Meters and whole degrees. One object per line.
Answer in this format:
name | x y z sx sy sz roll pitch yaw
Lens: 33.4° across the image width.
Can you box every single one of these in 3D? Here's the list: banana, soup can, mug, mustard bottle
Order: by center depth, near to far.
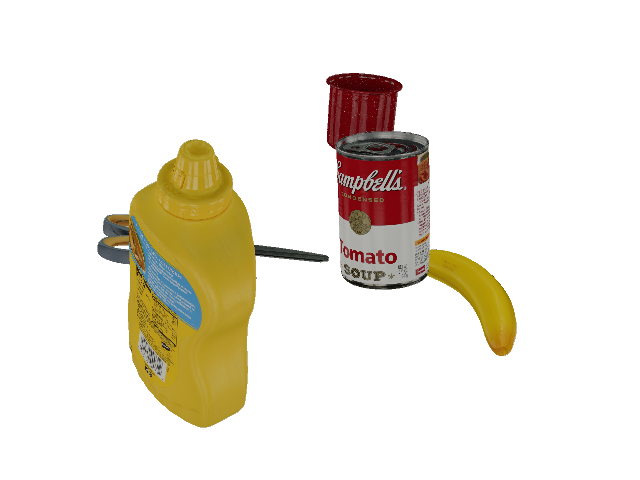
mustard bottle | -0.077 0.019 0.626 0.058 0.192 0.096 -23 53 -28
soup can | 0.046 -0.023 0.785 0.068 0.102 0.068 -2 21 1
banana | 0.154 0.056 1.118 0.069 0.037 0.198 -35 39 -13
mug | 0.057 -0.157 1.315 0.093 0.081 0.117 17 26 28

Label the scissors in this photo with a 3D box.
scissors | -0.102 0.010 0.915 0.202 0.016 0.096 12 23 15
